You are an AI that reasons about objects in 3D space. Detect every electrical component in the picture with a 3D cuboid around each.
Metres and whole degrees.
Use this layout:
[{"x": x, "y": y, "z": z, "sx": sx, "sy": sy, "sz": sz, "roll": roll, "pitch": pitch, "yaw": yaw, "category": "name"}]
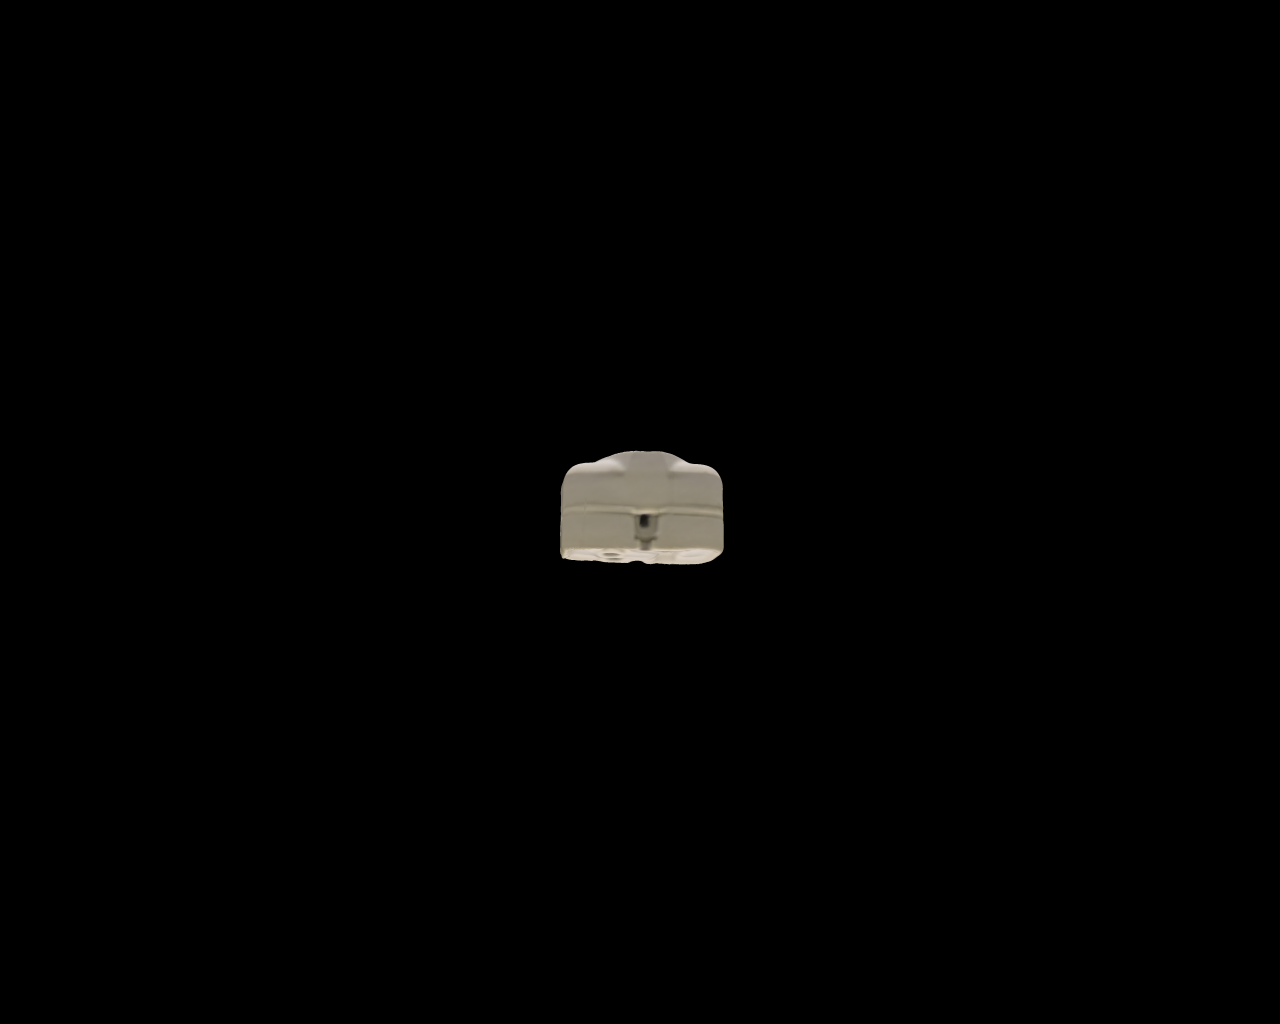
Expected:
[{"x": 0.001, "y": -0.003, "z": 0.650, "sx": 0.095, "sy": 0.059, "sz": 0.053, "roll": 1, "pitch": -11, "yaw": -7, "category": "electrical component"}]
